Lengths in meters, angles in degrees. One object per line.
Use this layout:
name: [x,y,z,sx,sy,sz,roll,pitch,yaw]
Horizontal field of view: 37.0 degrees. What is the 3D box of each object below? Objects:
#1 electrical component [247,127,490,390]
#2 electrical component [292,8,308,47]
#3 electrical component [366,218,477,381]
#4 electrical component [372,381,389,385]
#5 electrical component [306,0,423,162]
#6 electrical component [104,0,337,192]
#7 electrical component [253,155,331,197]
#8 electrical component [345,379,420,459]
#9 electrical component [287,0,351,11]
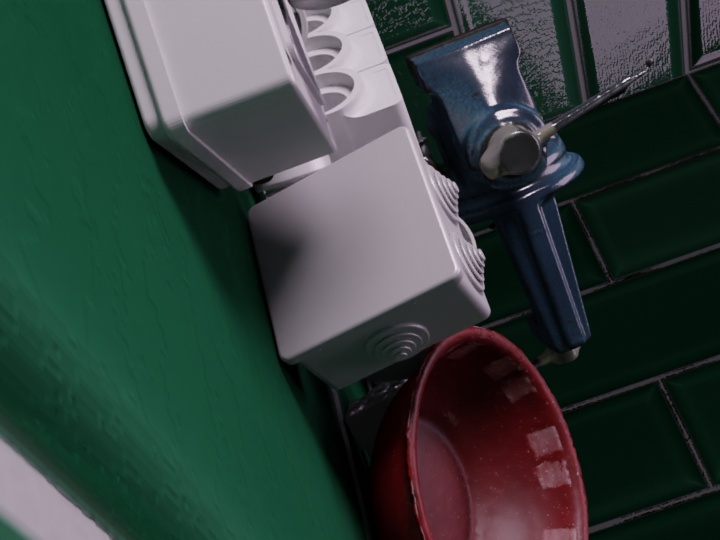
electrical component: [0.004,-0.003,0.494,0.048,0.100,0.099,44,24,-51]
electrical component: [-0.057,-0.134,0.607,0.047,0.055,0.055,-105,175,-80]
electrical component: [0.015,0.009,0.576,0.064,0.099,0.099,75,-1,-56]
electrical component: [0.033,0.043,0.768,0.080,0.080,0.051,-103,167,-55]
electrical component: [-0.022,-0.105,0.661,0.150,0.089,0.061,-104,173,-52]
electrical component: [-0.056,-0.096,0.420,0.109,0.056,0.108,43,28,-81]
electrical component: [-0.035,-0.048,0.564,0.043,0.043,0.062,-69,140,-83]
electrical component: [0.022,0.097,0.612,0.055,0.048,0.066,62,5,-3]
electrical component: [-0.016,-0.130,0.391,0.062,0.048,0.048,60,9,-29]
